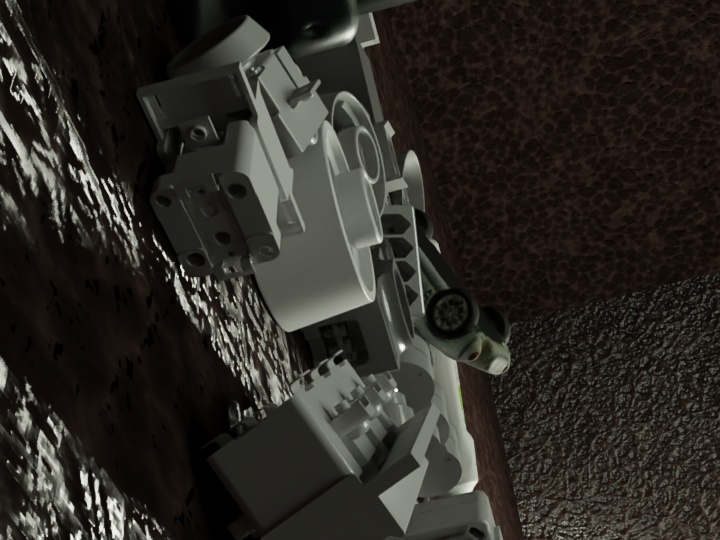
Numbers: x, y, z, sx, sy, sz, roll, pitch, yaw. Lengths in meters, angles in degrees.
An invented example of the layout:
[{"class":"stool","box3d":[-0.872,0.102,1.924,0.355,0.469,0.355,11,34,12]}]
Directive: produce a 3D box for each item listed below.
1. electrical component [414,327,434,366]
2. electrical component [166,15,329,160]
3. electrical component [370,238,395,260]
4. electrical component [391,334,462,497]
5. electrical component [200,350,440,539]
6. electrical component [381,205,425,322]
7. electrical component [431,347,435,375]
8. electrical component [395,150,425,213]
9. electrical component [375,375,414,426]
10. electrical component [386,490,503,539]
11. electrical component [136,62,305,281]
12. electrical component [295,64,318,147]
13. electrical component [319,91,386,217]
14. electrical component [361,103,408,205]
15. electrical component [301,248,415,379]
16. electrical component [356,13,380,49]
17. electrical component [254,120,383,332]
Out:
[{"class":"electrical component","box3d":[0.032,0.066,0.857,0.040,0.046,0.040,-14,90,-83]},{"class":"electrical component","box3d":[-0.050,-0.075,0.462,0.055,0.066,0.048,57,34,-24]},{"class":"electrical component","box3d":[0.000,0.000,0.733,0.040,0.046,0.040,-15,90,-81]},{"class":"electrical component","box3d":[0.039,0.117,0.780,0.073,0.052,0.138,-94,167,-55]},{"class":"electrical component","box3d":[-0.013,0.073,0.416,0.063,0.079,0.121,54,6,4]},{"class":"electrical component","box3d":[0.010,0.002,0.798,0.076,0.047,0.083,138,-51,-68]},{"class":"electrical component","box3d":[0.040,0.095,0.887,0.040,0.040,0.078,62,30,-62]},{"class":"electrical component","box3d":[0.033,-0.061,1.040,0.099,0.064,0.099,-14,90,-83]},{"class":"electrical component","box3d":[0.014,0.094,0.686,0.040,0.040,0.078,63,15,-61]},{"class":"electrical component","box3d":[0.037,0.149,0.528,0.061,0.096,0.061,-37,113,-83]},{"class":"electrical component","box3d":[-0.053,-0.034,0.418,0.063,0.042,0.081,-93,166,-51]},{"class":"electrical component","box3d":[-0.048,-0.074,0.518,0.040,0.046,0.040,-14,90,-83]},{"class":"electrical component","box3d":[-0.023,-0.071,0.730,0.099,0.064,0.099,-12,90,-69]},{"class":"electrical component","box3d":[-0.001,-0.080,0.815,0.042,0.064,0.081,37,40,-80]},{"class":"electrical component","box3d":[-0.001,0.026,0.645,0.089,0.056,0.050,-83,158,-71]},{"class":"electrical component","box3d":[-0.020,-0.209,0.925,0.081,0.064,0.042,-54,131,-81]},{"class":"electrical component","box3d":[-0.022,-0.027,0.567,0.108,0.060,0.108,-14,90,-83]}]
